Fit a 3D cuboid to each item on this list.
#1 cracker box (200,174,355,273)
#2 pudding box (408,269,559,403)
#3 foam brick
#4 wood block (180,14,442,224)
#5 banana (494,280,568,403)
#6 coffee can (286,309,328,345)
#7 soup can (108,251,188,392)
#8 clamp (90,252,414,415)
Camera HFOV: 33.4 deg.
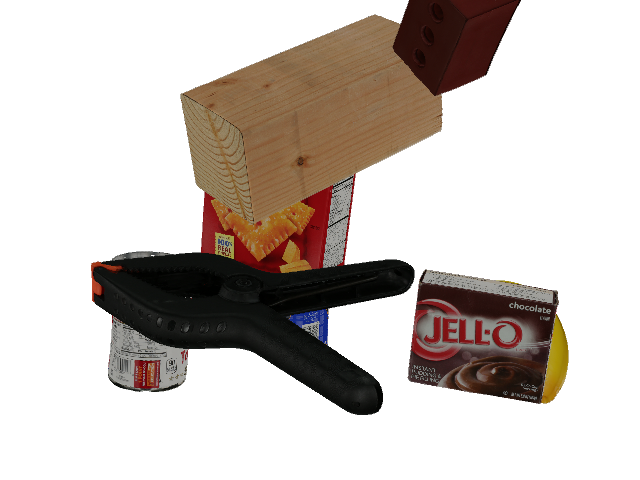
[{"bbox_3d":[-0.049,-0.058,1.217,0.164,0.214,0.072,18,26,24],"label":"cracker box"},{"bbox_3d":[0.132,0.078,0.873,0.113,0.090,0.039,8,22,9],"label":"pudding box"},{"bbox_3d":[0.091,-0.148,0.728,0.051,0.053,0.078,-27,-24,-27],"label":"foam brick"},{"bbox_3d":[-0.002,-0.107,0.902,0.205,0.091,0.090,-27,41,-28],"label":"wood block"},{"bbox_3d":[0.223,0.097,1.134,0.069,0.037,0.198,-28,36,1],"label":"banana"},{"bbox_3d":[-0.038,0.089,1.523,0.103,0.140,0.103,1,22,-1],"label":"coffee can"},{"bbox_3d":[-0.142,0.067,0.889,0.068,0.102,0.068,5,15,-1],"label":"soup can"},{"bbox_3d":[-0.042,0.039,0.684,0.210,0.036,0.164,12,26,14],"label":"clamp"}]
